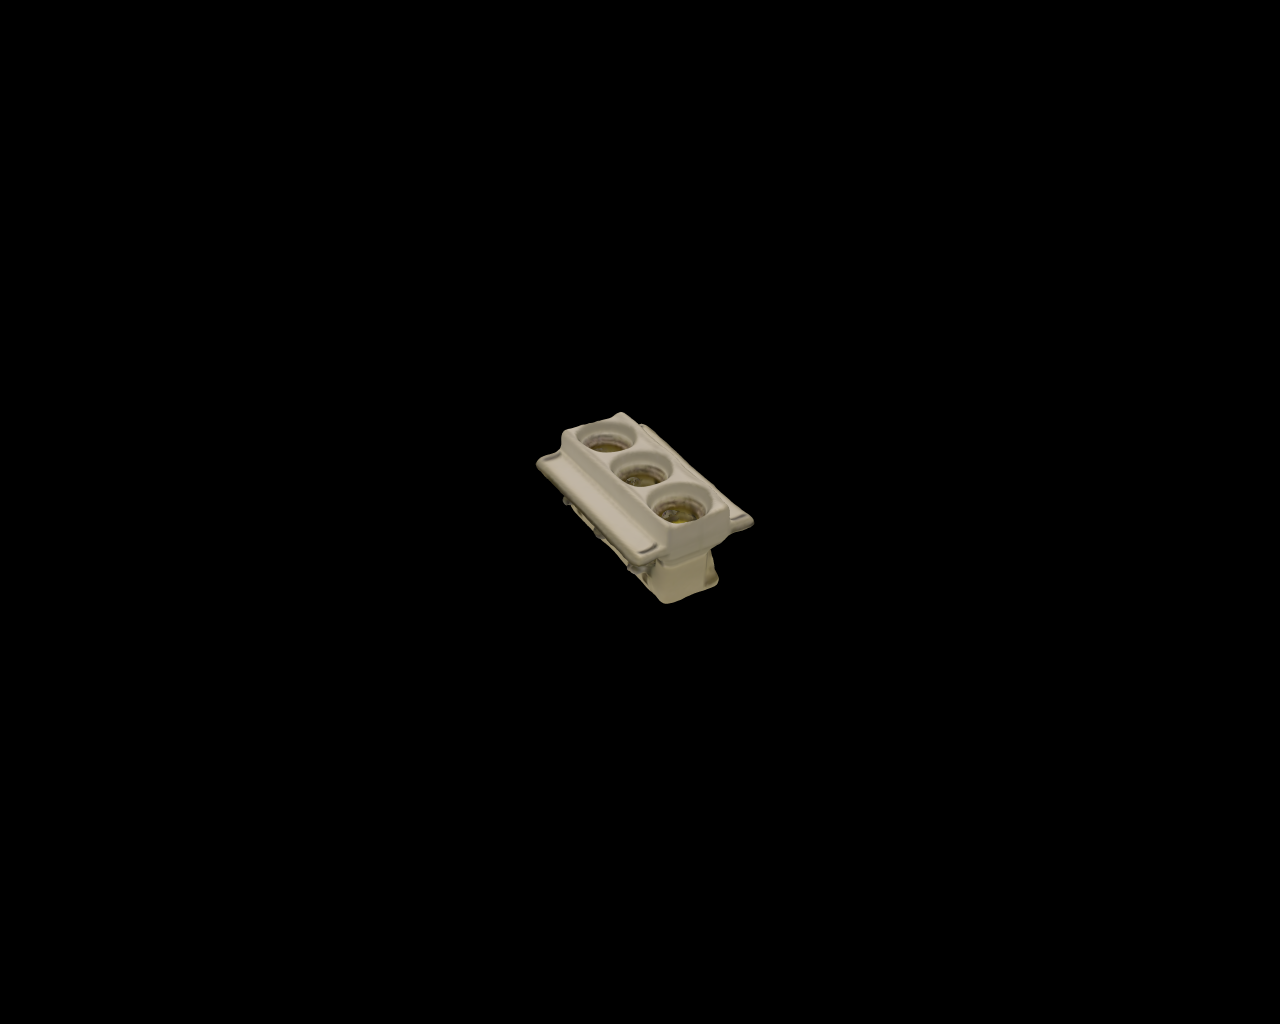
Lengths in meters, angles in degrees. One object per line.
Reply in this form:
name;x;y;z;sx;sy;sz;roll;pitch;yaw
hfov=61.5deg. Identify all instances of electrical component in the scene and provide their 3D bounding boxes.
electrical component;0.001;-0.003;0.650;0.079;0.063;0.121;-20;41;-25
